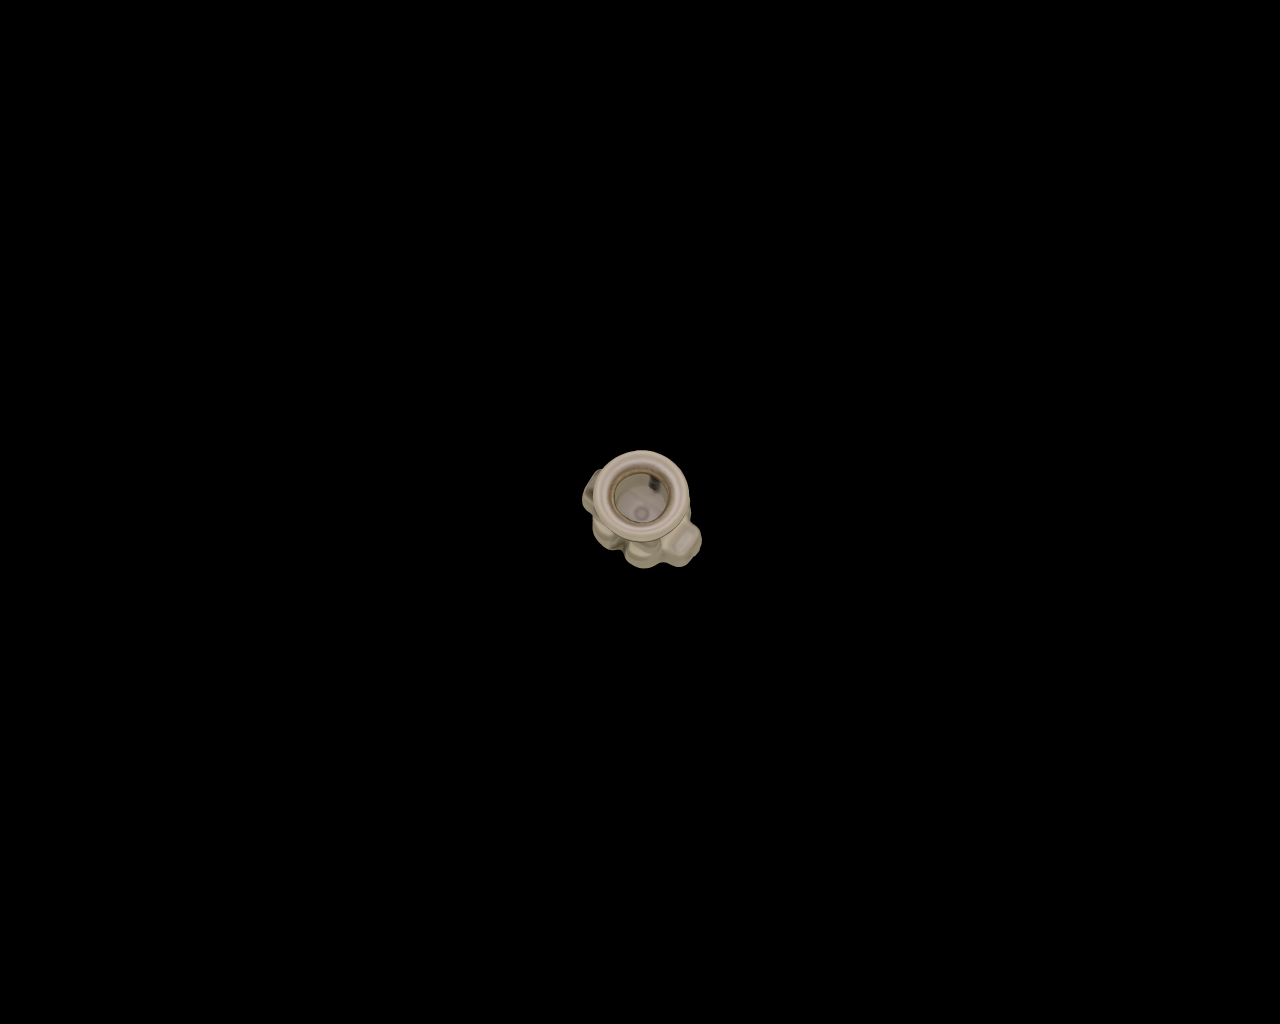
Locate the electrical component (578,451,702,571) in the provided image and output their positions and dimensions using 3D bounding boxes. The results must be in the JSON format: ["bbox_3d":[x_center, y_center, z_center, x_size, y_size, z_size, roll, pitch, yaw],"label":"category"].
[{"bbox_3d":[0.001,-0.003,0.650,0.078,0.058,0.057,33,-16,11],"label":"electrical component"}]
